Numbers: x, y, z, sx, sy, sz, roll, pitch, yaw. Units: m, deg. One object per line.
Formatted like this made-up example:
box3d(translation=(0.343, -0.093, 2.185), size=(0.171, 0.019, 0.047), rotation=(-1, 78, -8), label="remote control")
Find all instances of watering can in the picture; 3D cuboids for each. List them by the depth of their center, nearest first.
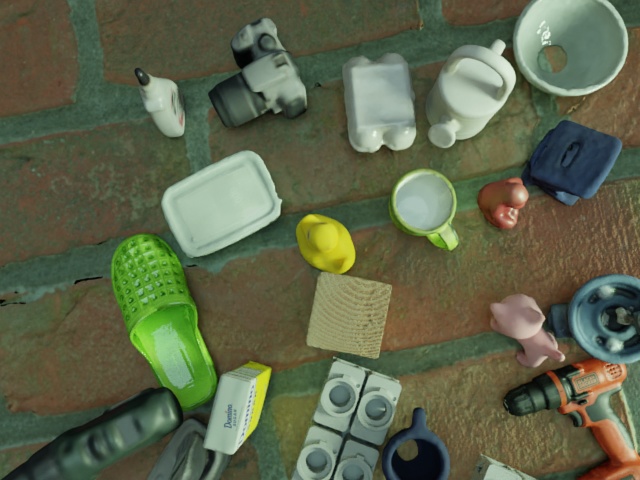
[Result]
box3d(translation=(0.212, -0.208, 0.805), size=(0.101, 0.194, 0.173), rotation=(10, 85, 2), label="watering can")

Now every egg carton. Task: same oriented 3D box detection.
box3d(translation=(0.091, -0.208, 0.869), size=(0.107, 0.069, 0.150), rotation=(-6, 84, 0), label="egg carton")

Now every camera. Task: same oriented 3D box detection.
box3d(translation=(-0.104, -0.242, 0.859), size=(0.137, 0.101, 0.143), rotation=(-27, 85, -2), label="camera")

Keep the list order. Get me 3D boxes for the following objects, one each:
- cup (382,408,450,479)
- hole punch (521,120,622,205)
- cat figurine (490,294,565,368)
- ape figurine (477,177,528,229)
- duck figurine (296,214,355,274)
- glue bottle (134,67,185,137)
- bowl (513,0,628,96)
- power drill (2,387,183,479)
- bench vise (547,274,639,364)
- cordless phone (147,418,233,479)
box3d(translation=(0.130, 0.290, 0.809), size=(0.091, 0.095, 0.118), rotation=(4, 85, 1), label="cup")
box3d(translation=(0.368, -0.116, 0.846), size=(0.101, 0.091, 0.109), rotation=(32, 86, 4), label="hole punch")
box3d(translation=(0.294, 0.124, 0.811), size=(0.067, 0.118, 0.128), rotation=(-42, 85, -3), label="cat figurine")
box3d(translation=(0.276, -0.060, 0.841), size=(0.076, 0.092, 0.078), rotation=(34, 86, 4), label="ape figurine")
box3d(translation=(0.008, 0.003, 0.842), size=(0.077, 0.086, 0.104), rotation=(-42, 85, -3), label="duck figurine")
box3d(translation=(-0.232, -0.206, 0.821), size=(0.037, 0.173, 0.078), rotation=(-6, 84, 1), label="glue bottle")
box3d(translation=(0.368, -0.289, 0.871), size=(0.167, 0.075, 0.167), rotation=(0, 85, 1), label="bowl")
box3d(translation=(-0.280, 0.265, 0.759), size=(0.229, 0.208, 0.075), rotation=(-29, 85, -2), label="power drill")
box3d(translation=(0.434, 0.090, 0.761), size=(0.207, 0.220, 0.121), rotation=(-24, 84, -1), label="bench vise")
box3d(translation=(-0.194, 0.329, 0.764), size=(0.094, 0.185, 0.148), rotation=(29, 86, 4), label="cordless phone")
